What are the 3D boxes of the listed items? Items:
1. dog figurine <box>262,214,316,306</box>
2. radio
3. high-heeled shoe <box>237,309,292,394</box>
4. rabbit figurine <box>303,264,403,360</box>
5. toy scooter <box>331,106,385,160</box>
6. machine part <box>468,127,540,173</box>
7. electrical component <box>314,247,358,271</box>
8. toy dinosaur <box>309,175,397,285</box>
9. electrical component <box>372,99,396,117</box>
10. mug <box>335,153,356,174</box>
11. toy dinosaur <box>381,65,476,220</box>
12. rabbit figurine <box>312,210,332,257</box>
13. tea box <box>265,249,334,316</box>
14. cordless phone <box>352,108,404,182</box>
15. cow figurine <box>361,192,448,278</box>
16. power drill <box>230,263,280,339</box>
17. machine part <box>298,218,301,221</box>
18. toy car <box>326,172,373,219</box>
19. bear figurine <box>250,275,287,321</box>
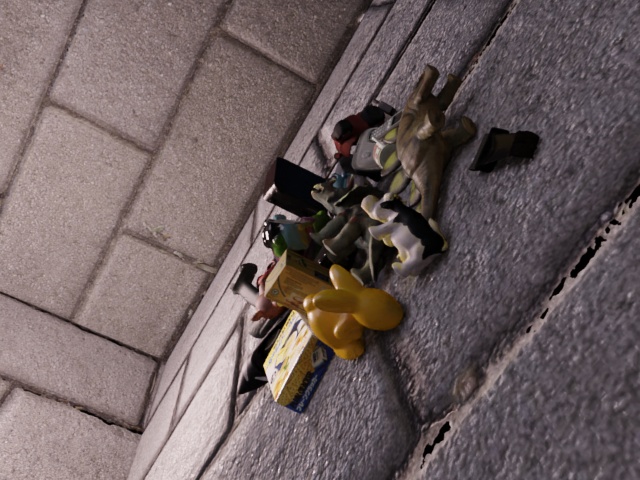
[{"bbox_3d":[-0.064,0.055,1.221,0.191,0.109,0.219,-48,-43,-77],"label":"dog figurine"},{"bbox_3d":[-0.042,-0.129,1.517,0.073,0.229,0.131,-50,23,42],"label":"radio"},{"bbox_3d":[-0.110,0.259,1.288,0.249,0.086,0.145,-53,-6,-29],"label":"high-heeled shoe"},{"bbox_3d":[0.063,0.115,0.928,0.173,0.162,0.122,-12,37,49],"label":"rabbit figurine"},{"bbox_3d":[0.092,-0.277,1.427,0.184,0.075,0.135,-29,-24,-34],"label":"toy scooter"},{"bbox_3d":[0.278,-0.139,0.820,0.084,0.039,0.139,-58,13,-1],"label":"machine part"},{"bbox_3d":[0.034,0.048,1.276,0.115,0.058,0.134,-63,14,4],"label":"electrical component"},{"bbox_3d":[0.096,-0.024,1.085,0.192,0.131,0.405,-45,26,-4],"label":"toy dinosaur"},{"bbox_3d":[0.186,-0.351,1.457,0.021,0.094,0.063,-61,-23,9],"label":"electrical component"},{"bbox_3d":[0.075,-0.186,1.511,0.107,0.081,0.109,121,163,-51],"label":"mug"},{"bbox_3d":[0.200,-0.172,1.028,0.198,0.105,0.471,126,159,-48],"label":"toy dinosaur"},{"bbox_3d":[-0.003,-0.004,1.387,0.159,0.121,0.170,-47,-12,-37],"label":"rabbit figurine"},{"bbox_3d":[-0.022,0.104,1.140,0.098,0.169,0.068,-54,17,23],"label":"tea box"},{"bbox_3d":[0.166,-0.235,1.291,0.184,0.088,0.146,-35,30,52],"label":"cordless phone"},{"bbox_3d":[0.138,-0.026,0.900,0.098,0.068,0.167,-42,62,24],"label":"cow figurine"},{"bbox_3d":[-0.162,0.154,1.569,0.207,0.086,0.232,40,109,30],"label":"power drill"},{"bbox_3d":[-0.066,-0.006,1.670,0.243,0.079,0.079,-43,24,49],"label":"machine part"},{"bbox_3d":[0.081,-0.104,1.309,0.103,0.109,0.162,-30,40,33],"label":"toy car"},{"bbox_3d":[-0.119,0.135,1.386,0.120,0.132,0.196,-34,-12,19],"label":"bear figurine"}]
